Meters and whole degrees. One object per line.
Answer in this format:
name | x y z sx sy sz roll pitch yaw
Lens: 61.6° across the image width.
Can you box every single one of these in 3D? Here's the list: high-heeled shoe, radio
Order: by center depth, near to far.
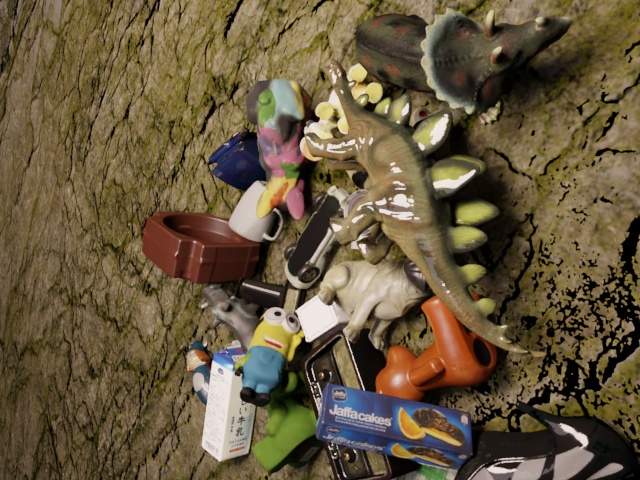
high-heeled shoe | 0.265 0.300 0.673 0.145 0.086 0.248 30 121 13
radio | 0.056 0.268 0.856 0.131 0.073 0.230 -40 57 38

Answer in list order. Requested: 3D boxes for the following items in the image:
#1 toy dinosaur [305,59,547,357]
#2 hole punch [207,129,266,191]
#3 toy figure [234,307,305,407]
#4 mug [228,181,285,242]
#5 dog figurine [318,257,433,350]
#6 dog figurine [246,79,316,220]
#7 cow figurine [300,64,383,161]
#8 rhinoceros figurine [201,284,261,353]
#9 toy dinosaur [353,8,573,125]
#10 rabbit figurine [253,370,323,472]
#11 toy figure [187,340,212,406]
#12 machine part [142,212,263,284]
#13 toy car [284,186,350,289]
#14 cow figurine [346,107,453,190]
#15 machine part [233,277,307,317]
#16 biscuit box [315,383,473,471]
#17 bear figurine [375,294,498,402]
toy dinosaur | 0.113 -0.052 0.685 0.198 0.105 0.471 -30 71 24
hole punch | -0.143 -0.151 1.059 0.142 0.116 0.092 -26 78 41
toy figure | -0.093 0.197 0.929 0.089 0.082 0.180 -25 35 41
mug | -0.114 -0.055 1.047 0.110 0.080 0.107 33 106 29
dog figurine | 0.103 0.051 0.829 0.190 0.121 0.172 -48 59 15
dog figurine | -0.069 -0.147 0.947 0.109 0.191 0.219 1 79 11
cow figurine | 0.026 -0.203 0.883 0.167 0.068 0.098 -49 11 4
rhinoceros figurine | -0.161 0.157 1.059 0.190 0.112 0.073 46 120 26
toy dinosaur | 0.128 -0.259 0.742 0.405 0.192 0.131 29 106 40
rabbit figurine | -0.069 0.296 0.954 0.170 0.121 0.159 48 114 35
toy figure | -0.259 0.287 1.187 0.064 0.057 0.155 -30 59 -3
machine part | -0.233 0.013 1.072 0.202 0.201 0.087 26 108 42
toy car | -0.002 -0.003 0.950 0.201 0.056 0.074 -58 46 23
cow figurine | 0.119 -0.132 0.811 0.195 0.085 0.127 -33 83 47
machine part | -0.095 0.105 1.017 0.139 0.039 0.084 11 104 12
biscuit box | 0.097 0.249 0.719 0.059 0.203 0.063 103 179 -46
bear figurine | 0.147 0.165 0.758 0.196 0.120 0.132 -32 62 44
